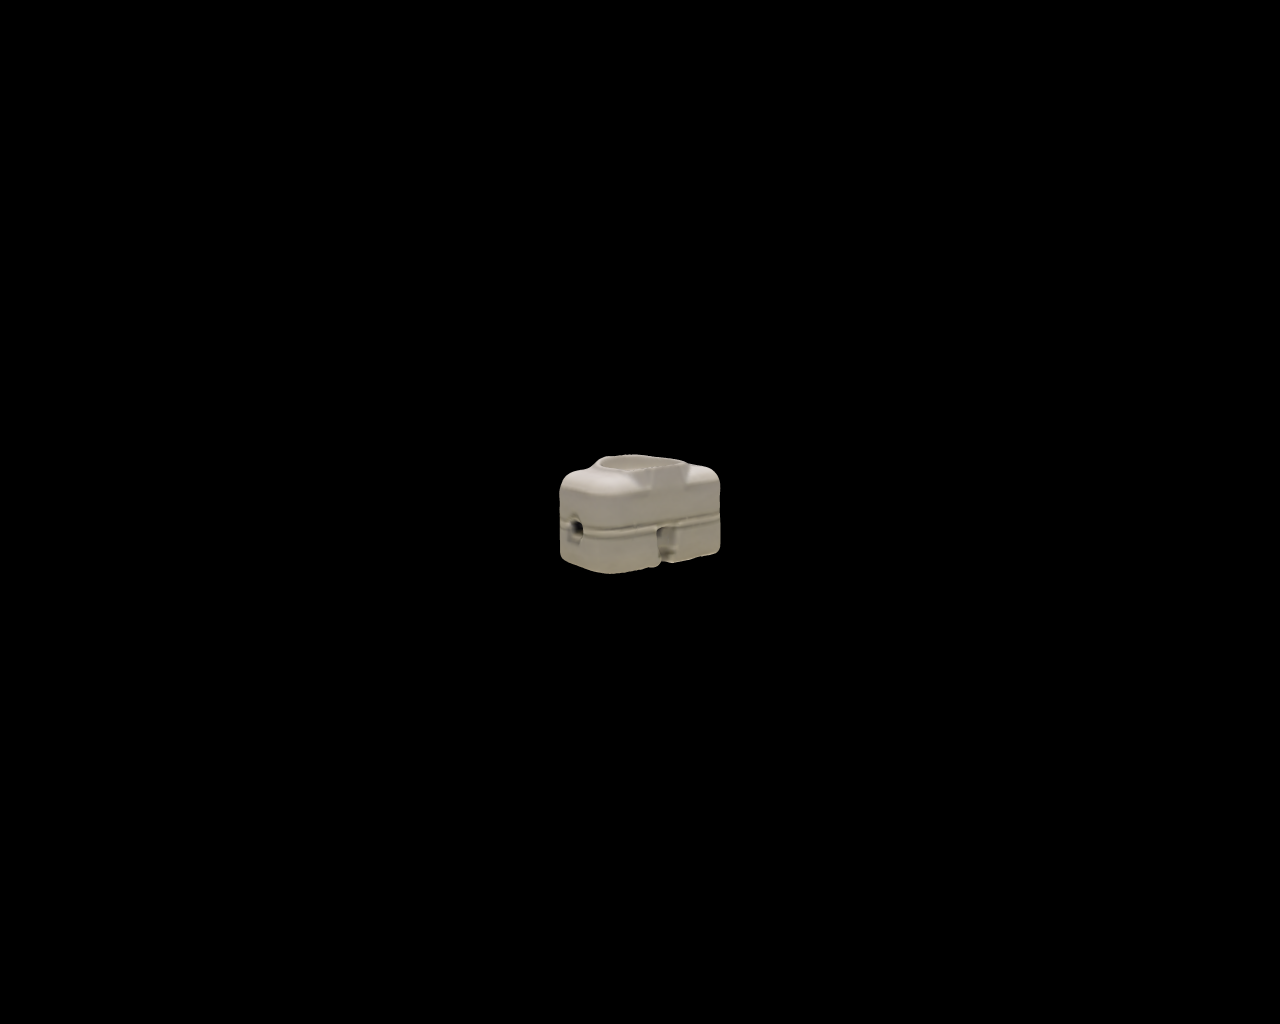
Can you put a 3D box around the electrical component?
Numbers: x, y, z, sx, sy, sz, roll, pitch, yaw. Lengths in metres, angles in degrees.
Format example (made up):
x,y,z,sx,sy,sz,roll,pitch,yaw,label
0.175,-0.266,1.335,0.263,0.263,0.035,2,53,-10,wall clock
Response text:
x,y,z,sx,sy,sz,roll,pitch,yaw,label
0.001,-0.003,0.650,0.095,0.059,0.054,-8,14,-35,electrical component
